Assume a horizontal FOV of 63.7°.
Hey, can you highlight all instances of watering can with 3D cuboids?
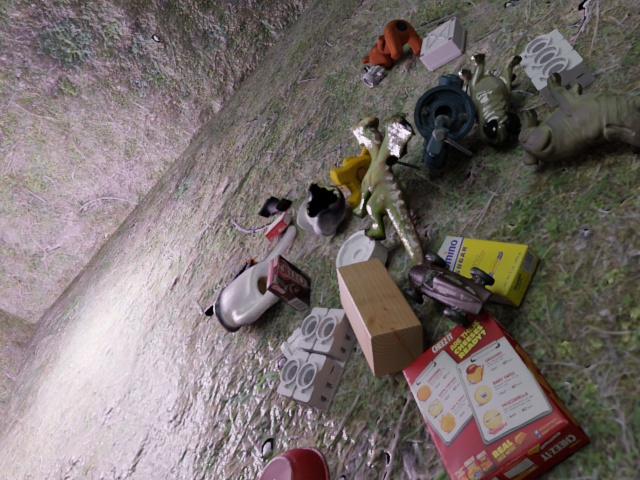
[{"bbox_3d":[-0.158,0.106,1.341,0.221,0.103,0.355,-35,20,27],"label":"watering can"}]

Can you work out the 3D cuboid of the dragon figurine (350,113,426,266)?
[{"bbox_3d":[0.145,-0.133,1.041,0.122,0.237,0.418,-8,33,-14],"label":"dragon figurine"}]

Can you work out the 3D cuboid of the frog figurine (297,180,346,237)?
[{"bbox_3d":[0.004,-0.066,1.318,0.123,0.156,0.140,-16,62,-12],"label":"frog figurine"}]
